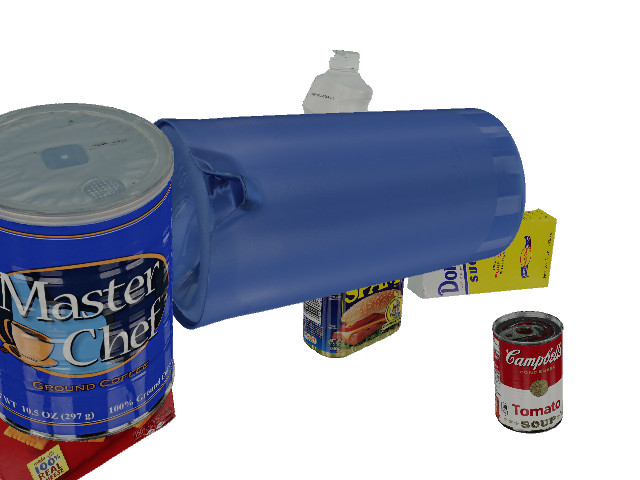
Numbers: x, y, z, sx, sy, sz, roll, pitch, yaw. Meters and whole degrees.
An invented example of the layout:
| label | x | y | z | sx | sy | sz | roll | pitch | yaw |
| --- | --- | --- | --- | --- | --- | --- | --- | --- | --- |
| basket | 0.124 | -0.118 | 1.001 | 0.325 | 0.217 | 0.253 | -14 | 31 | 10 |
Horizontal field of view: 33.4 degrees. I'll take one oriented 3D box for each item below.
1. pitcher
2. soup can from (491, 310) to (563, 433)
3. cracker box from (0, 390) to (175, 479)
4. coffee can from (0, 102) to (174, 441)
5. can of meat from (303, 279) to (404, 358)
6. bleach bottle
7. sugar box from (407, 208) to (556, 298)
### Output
| label | x | y | z | sx | sy | sz | roll | pitch | yaw |
| --- | --- | --- | --- | --- | --- | --- | --- | --- | --- |
| pitcher | 0.006 | -0.023 | 0.723 | 0.242 | 0.145 | 0.149 | -8 | 35 | -24 |
| soup can | 0.205 | 0.130 | 1.053 | 0.068 | 0.102 | 0.068 | -5 | 22 | 2 |
| cracker box | -0.202 | 0.082 | 0.820 | 0.163 | 0.214 | 0.072 | -28 | 39 | -36 |
| coffee can | -0.126 | 0.016 | 0.542 | 0.103 | 0.140 | 0.103 | 3 | 35 | -3 |
| can of meat | 0.030 | 0.049 | 0.966 | 0.101 | 0.084 | 0.058 | -20 | 33 | -37 |
| bleach bottle | 0.020 | -0.073 | 1.129 | 0.103 | 0.251 | 0.067 | 15 | 16 | 36 |
| sugar box | 0.195 | 0.016 | 1.289 | 0.176 | 0.093 | 0.048 | -6 | 21 | -22 |
